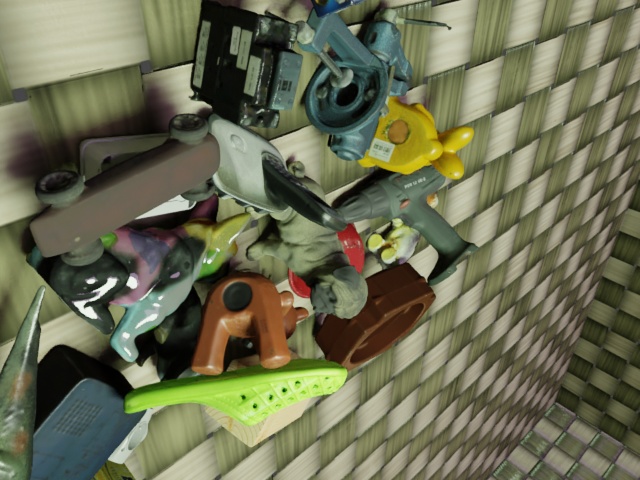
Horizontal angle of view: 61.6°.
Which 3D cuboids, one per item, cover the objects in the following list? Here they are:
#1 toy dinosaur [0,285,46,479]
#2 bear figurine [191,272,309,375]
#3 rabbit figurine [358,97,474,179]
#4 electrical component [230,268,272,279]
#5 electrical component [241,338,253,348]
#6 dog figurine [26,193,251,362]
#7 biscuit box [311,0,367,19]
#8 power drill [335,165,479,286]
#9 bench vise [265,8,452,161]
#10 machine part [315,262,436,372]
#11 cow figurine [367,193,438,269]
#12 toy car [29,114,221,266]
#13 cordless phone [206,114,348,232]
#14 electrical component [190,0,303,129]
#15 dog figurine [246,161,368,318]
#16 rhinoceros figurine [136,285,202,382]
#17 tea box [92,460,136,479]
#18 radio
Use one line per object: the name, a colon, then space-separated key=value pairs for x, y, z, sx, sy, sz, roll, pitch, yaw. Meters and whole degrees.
toy dinosaur: x=-0.364 y=0.244 z=0.507 sx=0.405 sy=0.131 sz=0.192 roll=-41 pitch=116 yaw=-9
bear figurine: x=-0.081 y=0.119 z=0.699 sx=0.195 sy=0.120 sz=0.132 roll=71 pitch=14 yaw=-64
rabbit figurine: x=0.162 y=-0.162 z=0.867 sx=0.173 sy=0.163 sz=0.121 roll=-3 pitch=105 yaw=-67
electrical component: x=-0.111 y=0.082 z=0.797 sx=0.078 sy=0.045 sz=0.102 roll=-40 pitch=146 yaw=24
electrical component: x=-0.087 y=0.130 z=0.842 sx=0.094 sy=0.021 sz=0.063 roll=-48 pitch=-177 yaw=-15
dog figurine: x=-0.186 y=0.011 z=0.616 sx=0.219 sy=0.109 sz=0.191 roll=-46 pitch=139 yaw=-22
biscuit box: x=-0.002 y=-0.342 z=0.553 sx=0.059 sy=0.063 sz=0.202 roll=-35 pitch=113 yaw=-30
power drill: x=0.157 y=-0.024 z=0.917 sx=0.232 sy=0.207 sz=0.086 roll=-36 pitch=172 yaw=-30
bench vise: x=0.043 y=-0.229 z=0.697 sx=0.240 sy=0.129 sz=0.223 roll=25 pitch=92 yaw=-57
machine part: x=0.101 y=0.142 z=0.992 sx=0.201 sy=0.087 sz=0.201 roll=-18 pitch=149 yaw=-37
cow figurine: x=0.169 y=-0.014 z=1.021 sx=0.167 sy=0.068 sz=0.098 roll=-47 pitch=147 yaw=-9
toy car: x=-0.181 y=-0.052 z=0.518 sx=0.202 sy=0.053 sz=0.089 roll=-36 pitch=148 yaw=-33
cordless phone: x=-0.062 y=-0.064 z=0.634 sx=0.146 sy=0.184 sz=0.088 roll=22 pitch=102 yaw=-53
electrical component: x=-0.078 y=-0.184 z=0.575 sx=0.058 sy=0.134 sz=0.114 roll=-10 pitch=124 yaw=-43
dog figurine: x=0.001 y=-0.001 z=0.742 sx=0.121 sy=0.191 sz=0.172 roll=-24 pitch=130 yaw=-37
rhinoceros figurine: x=-0.189 y=0.144 z=0.734 sx=0.112 sy=0.073 sz=0.190 roll=-37 pitch=137 yaw=-41
tea box: x=-0.280 y=0.352 z=0.687 sx=0.098 sy=0.170 sz=0.068 roll=-51 pitch=142 yaw=-8
radio: x=-0.329 y=0.252 z=0.646 sx=0.229 sy=0.073 sz=0.131 roll=-51 pitch=143 yaw=-8
